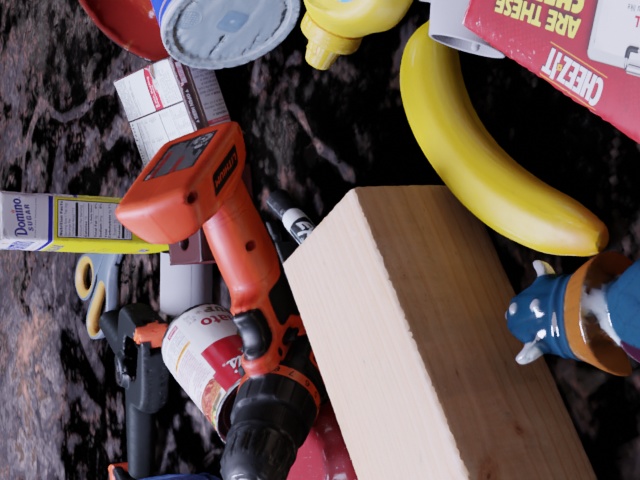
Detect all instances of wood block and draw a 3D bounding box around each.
[{"bbox_3d":[0.065,0.079,0.597,0.091,0.090,0.206,-47,55,45],"label":"wood block"}]

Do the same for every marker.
[{"bbox_3d":[-0.005,0.001,0.755,0.121,0.020,0.020,49,130,42],"label":"marker"}]

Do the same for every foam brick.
[{"bbox_3d":[-0.087,-0.021,0.842,0.053,0.051,0.078,-8,85,55],"label":"foam brick"}]

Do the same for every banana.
[{"bbox_3d":[0.090,-0.057,0.601,0.070,0.037,0.198,-54,50,42],"label":"banana"}]

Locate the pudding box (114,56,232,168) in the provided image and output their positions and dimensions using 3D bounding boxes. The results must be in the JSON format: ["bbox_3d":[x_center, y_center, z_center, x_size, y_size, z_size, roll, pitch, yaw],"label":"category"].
[{"bbox_3d":[-0.119,-0.104,0.878,0.114,0.039,0.090,-6,106,57],"label":"pudding box"}]

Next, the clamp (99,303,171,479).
[{"bbox_3d":[-0.163,0.104,0.939,0.210,0.036,0.164,116,139,-57],"label":"clamp"}]

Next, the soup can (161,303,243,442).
[{"bbox_3d":[-0.071,0.101,0.812,0.102,0.068,0.068,41,124,47],"label":"soup can"}]

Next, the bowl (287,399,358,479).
[{"bbox_3d":[0.001,0.167,0.687,0.162,0.055,0.162,-33,49,48],"label":"bowl"}]

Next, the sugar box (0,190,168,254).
[{"bbox_3d":[-0.200,-0.012,0.896,0.094,0.175,0.048,-8,84,54],"label":"sugar box"}]

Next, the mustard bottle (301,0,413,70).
[{"bbox_3d":[0.034,-0.187,0.656,0.096,0.058,0.192,59,136,37],"label":"mustard bottle"}]

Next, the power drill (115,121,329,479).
[{"bbox_3d":[-0.051,0.038,0.642,0.057,0.184,0.187,-14,117,20],"label":"power drill"}]

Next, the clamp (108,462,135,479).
[{"bbox_3d":[-0.173,0.297,0.994,0.120,0.039,0.171,-42,54,41],"label":"clamp"}]

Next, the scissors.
[{"bbox_3d":[-0.208,0.003,1.048,0.096,0.016,0.202,44,125,45],"label":"scissors"}]

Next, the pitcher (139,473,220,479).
[{"bbox_3d":[-0.138,0.318,0.859,0.149,0.144,0.243,-29,71,49],"label":"pitcher"}]

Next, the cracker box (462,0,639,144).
[{"bbox_3d":[0.167,-0.159,0.459,0.164,0.071,0.214,48,130,44],"label":"cracker box"}]

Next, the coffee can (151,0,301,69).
[{"bbox_3d":[-0.084,-0.212,0.784,0.103,0.102,0.140,-48,53,45],"label":"coffee can"}]
